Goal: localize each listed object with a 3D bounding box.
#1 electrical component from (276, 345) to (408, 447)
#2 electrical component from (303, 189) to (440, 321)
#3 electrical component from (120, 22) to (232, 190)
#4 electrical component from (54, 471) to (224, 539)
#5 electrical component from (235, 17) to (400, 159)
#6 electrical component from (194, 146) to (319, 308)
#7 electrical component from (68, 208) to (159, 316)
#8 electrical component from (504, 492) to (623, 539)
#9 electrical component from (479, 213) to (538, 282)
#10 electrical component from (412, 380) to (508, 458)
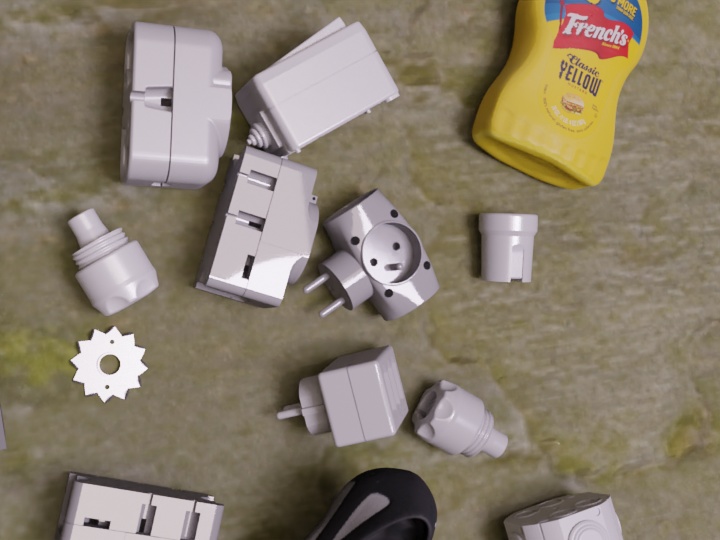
[{"bbox_3d":[-0.015,0.083,0.684,0.077,0.066,0.047,-14,92,11],"label":"electrical component"},{"bbox_3d":[0.000,0.000,0.700,0.079,0.044,0.077,-35,99,-16],"label":"electrical component"},{"bbox_3d":[-0.114,-0.099,0.662,0.059,0.054,0.095,3,86,-18],"label":"electrical component"},{"bbox_3d":[-0.134,0.158,0.644,0.089,0.050,0.055,14,83,-18],"label":"electrical component"},{"bbox_3d":[-0.036,-0.112,0.685,0.096,0.062,0.061,-32,97,-17],"label":"electrical component"},{"bbox_3d":[-0.062,-0.024,0.677,0.056,0.050,0.089,18,81,-17],"label":"electrical component"},{"bbox_3d":[-0.153,-0.007,0.650,0.043,0.043,0.062,-32,96,-17],"label":"electrical component"},{"bbox_3d":[0.139,0.183,0.719,0.080,0.080,0.051,-15,86,-19],"label":"electrical component"},{"bbox_3d":[0.101,-0.016,0.738,0.040,0.040,0.046,1,93,-18],"label":"electrical component"},{"bbox_3d":[0.069,0.104,0.719,0.062,0.043,0.043,31,78,-16],"label":"electrical component"}]
